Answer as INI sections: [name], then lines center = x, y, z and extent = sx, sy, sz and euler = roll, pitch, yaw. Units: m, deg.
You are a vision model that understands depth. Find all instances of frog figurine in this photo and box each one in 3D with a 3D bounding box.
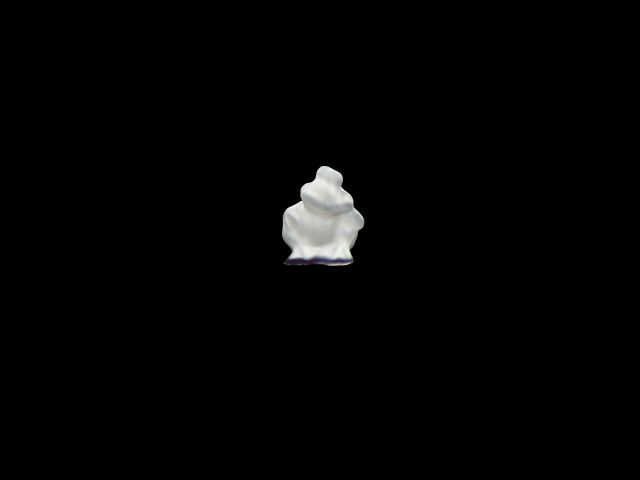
[frog figurine]
center = 0.003, -0.043, 0.850
extent = 0.137, 0.158, 0.123
euler = 4, 9, 27
